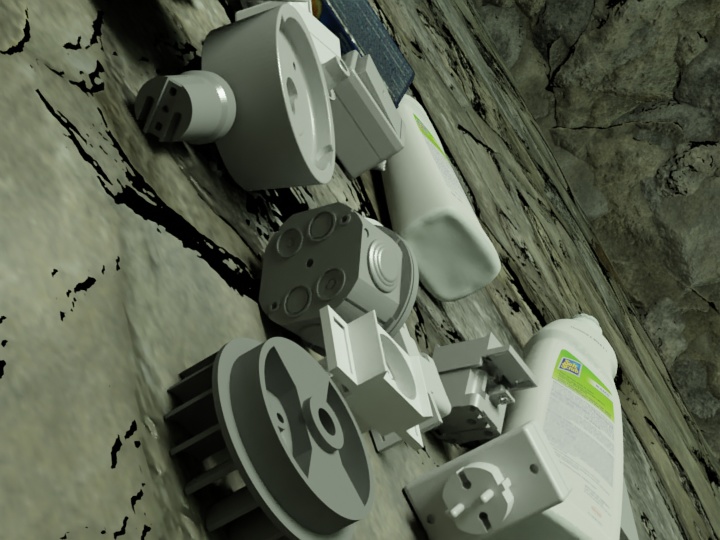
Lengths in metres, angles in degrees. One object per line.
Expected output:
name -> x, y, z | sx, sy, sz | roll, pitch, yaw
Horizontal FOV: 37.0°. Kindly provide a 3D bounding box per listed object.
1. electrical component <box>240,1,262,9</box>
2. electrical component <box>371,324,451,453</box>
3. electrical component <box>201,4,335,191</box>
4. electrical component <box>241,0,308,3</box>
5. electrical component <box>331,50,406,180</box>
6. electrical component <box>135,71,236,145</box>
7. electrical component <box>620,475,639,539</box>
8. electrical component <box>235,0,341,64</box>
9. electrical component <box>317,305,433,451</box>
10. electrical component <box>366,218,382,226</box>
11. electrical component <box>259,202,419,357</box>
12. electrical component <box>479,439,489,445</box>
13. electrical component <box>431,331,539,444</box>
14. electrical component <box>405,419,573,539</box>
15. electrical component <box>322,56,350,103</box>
electrical component -> -0.074, -0.214, 0.847 | 0.043, 0.043, 0.062 | 64, 18, 13
electrical component -> 0.023, 0.069, 0.652 | 0.064, 0.042, 0.081 | 39, 27, -55
electrical component -> -0.059, -0.099, 0.644 | 0.108, 0.060, 0.108 | -10, 90, -77
electrical component -> -0.090, -0.187, 0.624 | 0.109, 0.109, 0.056 | -45, 139, -73
electrical component -> 0.001, -0.125, 0.885 | 0.096, 0.061, 0.061 | 54, 17, -19
electrical component -> -0.094, -0.087, 0.577 | 0.040, 0.040, 0.046 | 60, 22, 1
electrical component -> 0.174, 0.174, 0.882 | 0.089, 0.062, 0.150 | 55, 17, -15
electrical component -> -0.054, -0.185, 0.812 | 0.083, 0.047, 0.075 | 25, 56, -63
electrical component -> -0.004, 0.061, 0.544 | 0.081, 0.064, 0.042 | 47, 22, -38
electrical component -> 0.000, 0.000, 0.681 | 0.055, 0.055, 0.047 | 42, 20, -46
electrical component -> -0.013, 0.006, 0.589 | 0.051, 0.080, 0.080 | 34, 30, -46
electrical component -> 0.114, 0.116, 0.842 | 0.040, 0.040, 0.078 | 58, 16, -7
electrical component -> 0.075, 0.083, 0.737 | 0.042, 0.081, 0.063 | 50, 41, -31
electrical component -> 0.070, 0.128, 0.613 | 0.047, 0.083, 0.076 | 63, 16, 9
electrical component -> -0.037, -0.131, 0.779 | 0.048, 0.062, 0.048 | 52, 18, -25
